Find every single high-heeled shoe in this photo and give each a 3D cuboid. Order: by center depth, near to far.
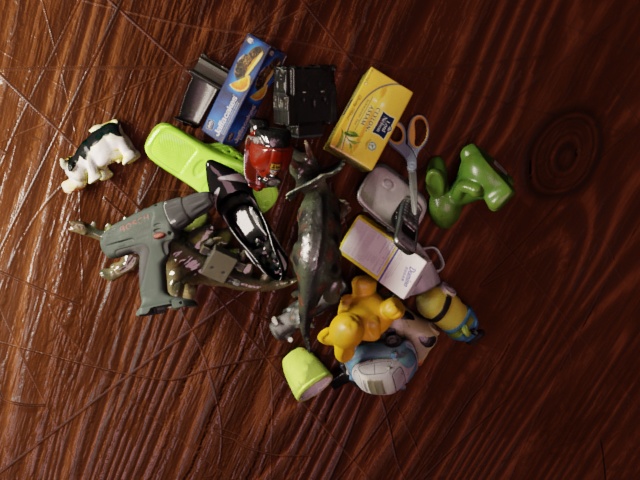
[{"bbox_3d":[-0.141,-0.030,1.010,0.086,0.145,0.248,-32,123,9],"label":"high-heeled shoe"}]

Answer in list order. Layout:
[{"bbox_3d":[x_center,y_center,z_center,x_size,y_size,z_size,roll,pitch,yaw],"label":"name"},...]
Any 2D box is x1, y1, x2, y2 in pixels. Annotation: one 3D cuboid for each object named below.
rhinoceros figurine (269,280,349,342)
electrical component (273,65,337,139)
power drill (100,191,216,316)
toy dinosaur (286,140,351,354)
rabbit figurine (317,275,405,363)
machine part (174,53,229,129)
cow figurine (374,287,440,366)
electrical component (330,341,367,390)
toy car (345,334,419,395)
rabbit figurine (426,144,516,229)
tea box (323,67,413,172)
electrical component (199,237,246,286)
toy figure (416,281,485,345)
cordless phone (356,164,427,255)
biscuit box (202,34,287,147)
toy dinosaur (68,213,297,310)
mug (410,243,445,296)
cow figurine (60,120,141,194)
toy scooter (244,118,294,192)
[{"bbox_3d":[-0.021,0.145,1.141,0.190,0.112,0.073,-34,109,1],"label":"rhinoceros figurine"},{"bbox_3d":[-0.026,-0.259,1.007,0.115,0.058,0.134,-13,112,-30],"label":"electrical component"},{"bbox_3d":[-0.285,0.031,0.997,0.232,0.086,0.207,-14,87,7],"label":"power drill"},{"bbox_3d":[-0.007,0.002,1.014,0.131,0.192,0.404,-3,74,9],"label":"toy dinosaur"},{"bbox_3d":[0.063,0.162,1.062,0.122,0.173,0.162,46,115,8],"label":"rabbit figurine"},{"bbox_3d":[-0.226,-0.278,1.030,0.084,0.039,0.139,29,104,-16],"label":"machine part"},{"bbox_3d":[0.171,0.175,1.171,0.195,0.085,0.127,30,112,-8],"label":"cow figurine"},{"bbox_3d":[0.076,0.294,1.226,0.119,0.048,0.074,-34,106,10],"label":"electrical component"},{"bbox_3d":[0.126,0.271,1.127,0.162,0.103,0.109,-8,119,11],"label":"toy car"},{"bbox_3d":[0.277,-0.095,1.069,0.159,0.121,0.170,40,118,-10],"label":"rabbit figurine"},{"bbox_3d":[0.090,-0.224,1.017,0.098,0.068,0.169,27,88,-10],"label":"tea box"},{"bbox_3d":[-0.191,0.040,1.054,0.102,0.045,0.078,21,113,-17],"label":"electrical component"},{"bbox_3d":[0.282,0.162,1.161,0.082,0.089,0.180,-12,128,48],"label":"toy figure"},{"bbox_3d":[0.133,-0.051,1.035,0.146,0.184,0.088,38,121,-14],"label":"cordless phone"},{"bbox_3d":[-0.144,-0.276,1.009,0.063,0.059,0.202,36,107,21],"label":"biscuit box"},{"bbox_3d":[-0.273,0.040,1.104,0.471,0.105,0.198,23,103,-14],"label":"toy dinosaur"},{"bbox_3d":[0.206,0.047,1.133,0.109,0.081,0.107,-28,100,-5],"label":"mug"},{"bbox_3d":[-0.444,-0.160,1.046,0.167,0.068,0.098,-28,102,4],"label":"cow figurine"},{"bbox_3d":[-0.099,-0.142,0.972,0.075,0.184,0.135,0,109,-20],"label":"toy scooter"}]
